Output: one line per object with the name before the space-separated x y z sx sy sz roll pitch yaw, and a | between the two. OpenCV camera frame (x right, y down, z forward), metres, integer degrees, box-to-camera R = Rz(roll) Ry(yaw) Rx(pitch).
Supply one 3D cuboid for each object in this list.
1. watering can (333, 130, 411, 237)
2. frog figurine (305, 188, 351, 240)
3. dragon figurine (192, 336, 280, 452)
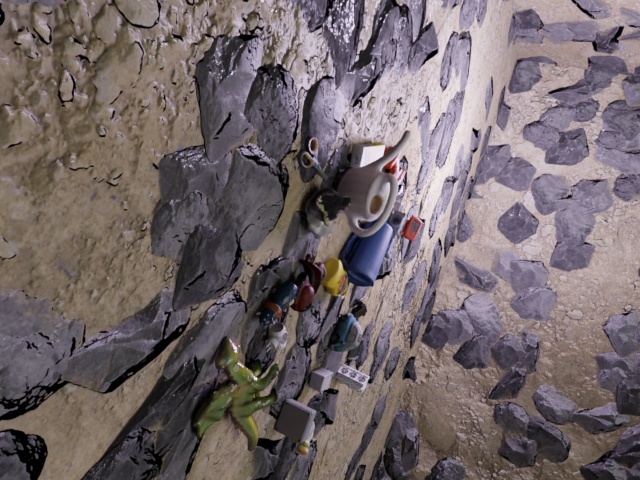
watering can | 0.155 -0.182 1.594 0.103 0.225 0.349 24 84 -47
frog figurine | 0.005 -0.077 1.524 0.157 0.122 0.140 -42 -156 61
dragon figurine | -0.237 0.439 1.368 0.244 0.123 0.405 -7 112 -44
